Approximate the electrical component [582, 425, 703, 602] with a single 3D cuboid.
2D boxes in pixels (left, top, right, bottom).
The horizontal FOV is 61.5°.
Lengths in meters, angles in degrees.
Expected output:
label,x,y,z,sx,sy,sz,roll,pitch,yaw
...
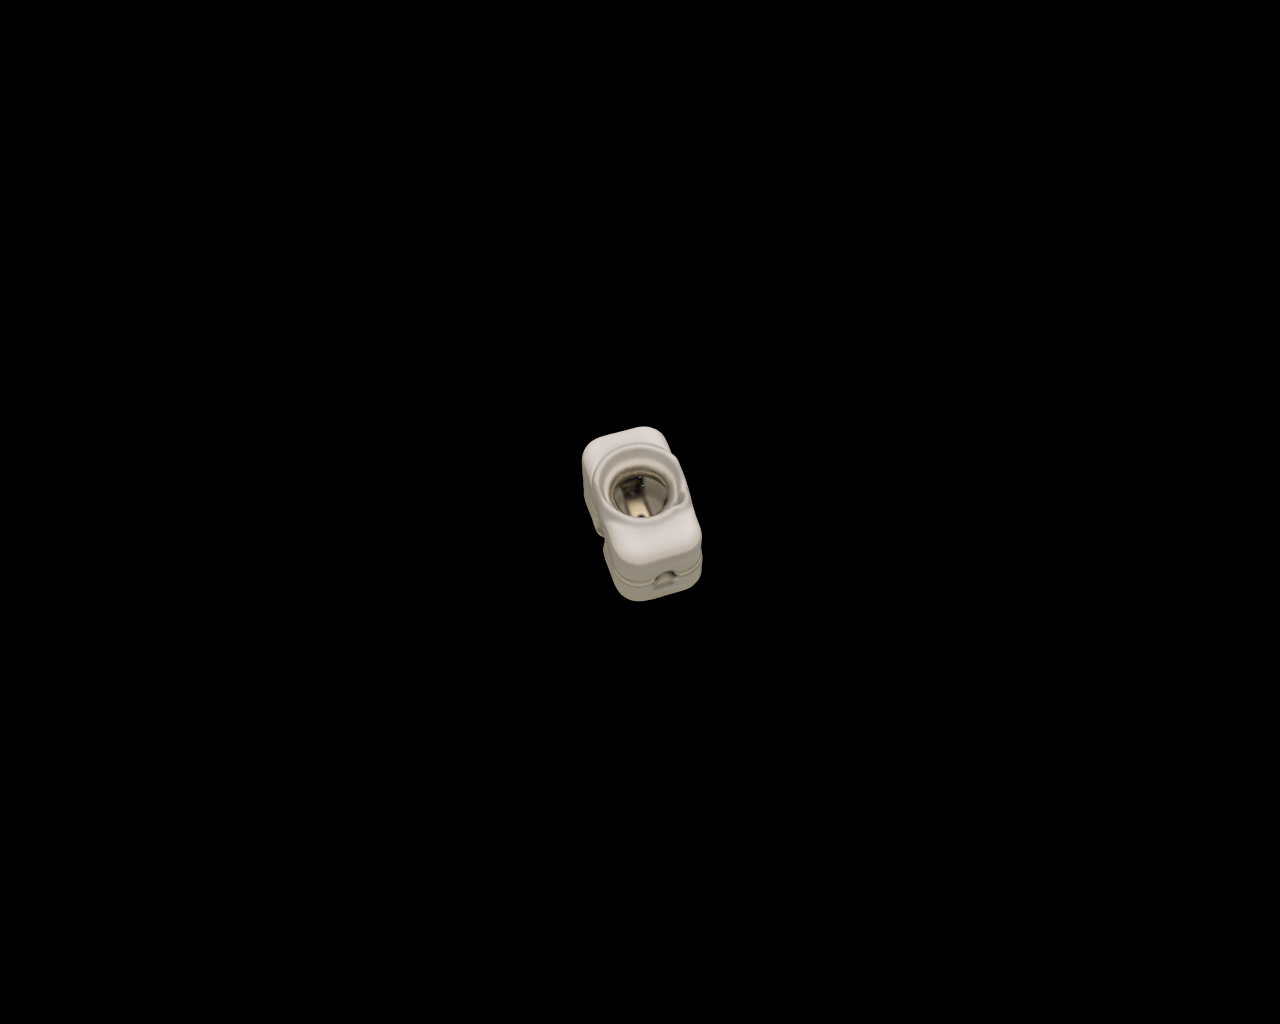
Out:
label,x,y,z,sx,sy,sz,roll,pitch,yaw
electrical component,0.001,-0.003,0.650,0.054,0.095,0.059,-15,-32,-9
